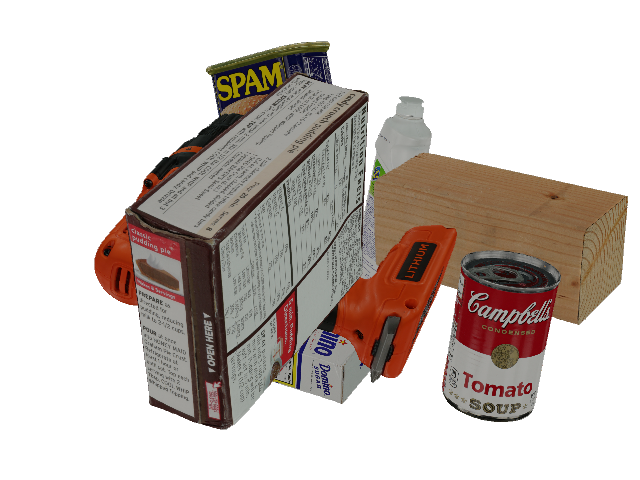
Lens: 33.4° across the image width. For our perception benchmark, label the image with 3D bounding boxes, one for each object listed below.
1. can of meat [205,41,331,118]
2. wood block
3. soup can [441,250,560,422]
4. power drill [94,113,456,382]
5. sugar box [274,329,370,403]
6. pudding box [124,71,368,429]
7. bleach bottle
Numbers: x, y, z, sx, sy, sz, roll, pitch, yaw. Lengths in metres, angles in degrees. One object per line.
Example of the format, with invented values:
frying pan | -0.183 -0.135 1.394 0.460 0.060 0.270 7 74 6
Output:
can of meat | -0.035 -0.104 0.837 0.102 0.084 0.057 -7 5 39
wood block | 0.158 -0.008 0.962 0.206 0.090 0.090 16 31 34
soup can | 0.124 0.066 0.744 0.068 0.102 0.068 5 21 -2
power drill | -0.018 -0.003 0.644 0.188 0.057 0.184 19 39 9
sugar box | -0.039 0.084 0.961 0.176 0.048 0.093 11 27 23
pudding box | -0.022 0.002 0.400 0.039 0.090 0.113 17 40 22
bleach bottle | 0.091 -0.038 1.231 0.068 0.251 0.103 -2 22 -24
